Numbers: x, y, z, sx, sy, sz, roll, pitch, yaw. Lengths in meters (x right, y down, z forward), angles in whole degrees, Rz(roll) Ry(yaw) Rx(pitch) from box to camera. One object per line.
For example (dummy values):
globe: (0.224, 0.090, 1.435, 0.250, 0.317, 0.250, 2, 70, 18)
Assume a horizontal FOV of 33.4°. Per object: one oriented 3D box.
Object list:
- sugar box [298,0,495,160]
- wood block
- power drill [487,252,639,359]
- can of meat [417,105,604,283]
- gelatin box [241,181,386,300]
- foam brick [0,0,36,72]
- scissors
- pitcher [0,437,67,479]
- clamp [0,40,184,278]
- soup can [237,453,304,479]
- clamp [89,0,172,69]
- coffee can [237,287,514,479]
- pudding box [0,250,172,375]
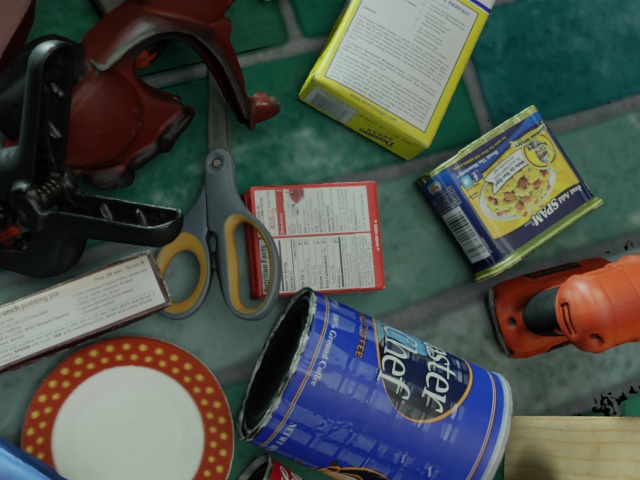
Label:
sugar box: (0.064, -0.155, 0.744, 0.093, 0.048, 0.176, 29, 71, -10)
wood block: (0.197, 0.154, 0.647, 0.090, 0.206, 0.090, 7, 79, -15)
power drill: (0.204, 0.030, 0.680, 0.184, 0.188, 0.057, -13, 84, -16)
can of meat: (0.129, -0.033, 0.737, 0.102, 0.057, 0.084, -32, 89, -19)
gelatin box: (-0.005, 0.001, 0.706, 0.089, 0.030, 0.073, -3, 82, -14)
foam brick: (-0.220, -0.139, 0.655, 0.078, 0.053, 0.051, 28, 75, -11)
scissors: (-0.080, -0.034, 0.693, 0.096, 0.016, 0.202, -24, 66, 11)
pitcher: (-0.227, 0.215, 0.553, 0.149, 0.145, 0.242, 39, 74, -25)
clamp: (-0.155, -0.034, 0.596, 0.039, 0.172, 0.120, -28, 97, -48)
soup can: (-0.011, 0.188, 0.655, 0.102, 0.069, 0.068, 36, 73, -9)
clamp: (-0.123, -0.220, 0.704, 0.164, 0.036, 0.210, 10, 82, -5)
coffee can: (0.033, 0.104, 0.663, 0.140, 0.103, 0.102, 25, 75, -11)
pudding box: (-0.150, 0.046, 0.625, 0.113, 0.090, 0.039, -23, 90, -19)
